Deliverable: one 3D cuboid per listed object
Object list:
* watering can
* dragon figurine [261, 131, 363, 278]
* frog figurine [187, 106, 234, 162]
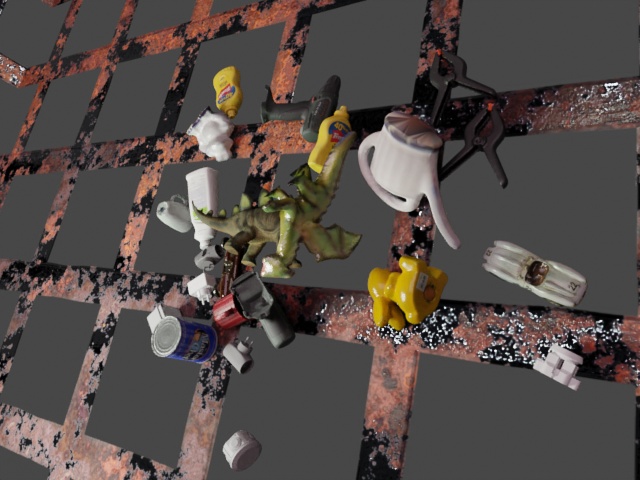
[{"bbox_3d":[0.217,-0.151,1.169,0.353,0.105,0.219,43,136,32],"label":"watering can"},{"bbox_3d":[0.004,-0.063,1.254,0.414,0.241,0.122,-40,10,-14],"label":"dragon figurine"},{"bbox_3d":[-0.323,-0.325,1.630,0.137,0.122,0.159,-43,90,0],"label":"frog figurine"}]
